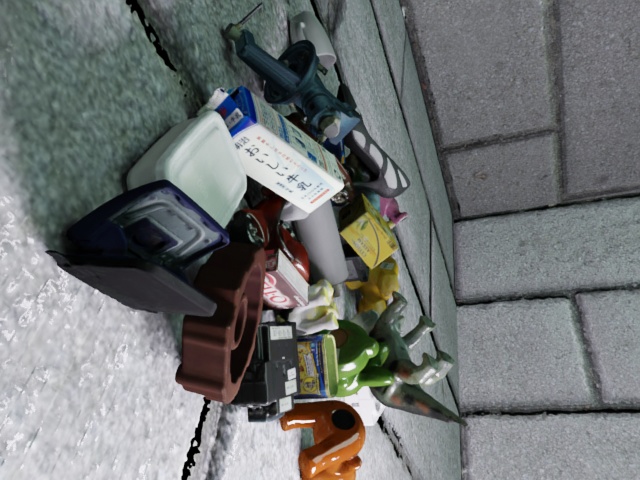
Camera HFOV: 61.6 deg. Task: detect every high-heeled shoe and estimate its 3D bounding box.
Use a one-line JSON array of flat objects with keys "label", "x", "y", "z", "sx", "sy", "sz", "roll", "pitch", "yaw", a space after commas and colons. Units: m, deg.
[{"label": "high-heeled shoe", "x": 0.114, "y": -0.209, "z": 1.132, "sx": 0.086, "sy": 0.145, "sz": 0.248, "roll": 172, "pitch": -89, "yaw": -68}]

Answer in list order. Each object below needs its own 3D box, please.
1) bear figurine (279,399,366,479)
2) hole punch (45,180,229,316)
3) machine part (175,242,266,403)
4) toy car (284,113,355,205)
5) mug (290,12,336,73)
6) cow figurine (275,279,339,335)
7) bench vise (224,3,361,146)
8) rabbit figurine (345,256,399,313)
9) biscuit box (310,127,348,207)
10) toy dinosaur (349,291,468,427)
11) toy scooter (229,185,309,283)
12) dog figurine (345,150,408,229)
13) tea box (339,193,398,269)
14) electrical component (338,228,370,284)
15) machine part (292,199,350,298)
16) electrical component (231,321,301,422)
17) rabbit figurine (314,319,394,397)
[{"label": "bear figurine", "x": 0.002, "y": 0.341, "z": 0.845, "sx": 0.120, "sy": 0.132, "sz": 0.195, "roll": 56, "pitch": -36, "yaw": 43}, {"label": "hole punch", "x": -0.156, "y": 0.011, "z": 0.492, "sx": 0.142, "sy": 0.116, "sz": 0.092, "roll": 47, "pitch": 47, "yaw": -55}, {"label": "machine part", "x": -0.107, "y": 0.089, "z": 0.610, "sx": 0.179, "sy": 0.056, "sz": 0.179, "roll": 10, "pitch": 91, "yaw": -85}, {"label": "toy car", "x": 0.000, "y": -0.149, "z": 0.984, "sx": 0.202, "sy": 0.053, "sz": 0.089, "roll": 42, "pitch": 37, "yaw": -21}, {"label": "mug", "x": -0.027, "y": -0.399, "z": 1.072, "sx": 0.109, "sy": 0.081, "sz": 0.107, "roll": 2, "pitch": 69, "yaw": -65}, {"label": "cow figurine", "x": -0.021, "y": 0.110, "z": 0.884, "sx": 0.167, "sy": 0.098, "sz": 0.068, "roll": -62, "pitch": 134, "yaw": -85}, {"label": "bench vise", "x": -0.050, "y": -0.253, "z": 0.860, "sx": 0.240, "sy": 0.129, "sz": 0.224, "roll": 30, "pitch": 38, "yaw": -38}, {"label": "rabbit figurine", "x": 0.120, "y": 0.119, "z": 1.256, "sx": 0.162, "sy": 0.122, "sz": 0.173, "roll": -68, "pitch": 159, "yaw": -70}, {"label": "biscuit box", "x": 0.018, "y": -0.168, "z": 1.082, "sx": 0.063, "sy": 0.059, "sz": 0.202, "roll": -41, "pitch": 127, "yaw": -73}, {"label": "toy dinosaur", "x": 0.146, "y": 0.243, "z": 1.039, "sx": 0.131, "sy": 0.192, "sz": 0.405, "roll": 32, "pitch": 21, "yaw": -18}, {"label": "toy scooter", "x": -0.068, "y": -0.005, "z": 0.807, "sx": 0.183, "sy": 0.075, "sz": 0.135, "roll": 55, "pitch": 32, "yaw": -43}, {"label": "dog figurine", "x": 0.095, "y": -0.107, "z": 1.245, "sx": 0.108, "sy": 0.191, "sz": 0.219, "roll": -26, "pitch": 82, "yaw": -32}, {"label": "tea box", "x": 0.091, "y": -0.022, "z": 1.054, "sx": 0.098, "sy": 0.068, "sz": 0.170, "roll": 49, "pitch": 11, "yaw": -10}, {"label": "electrical component", "x": 0.056, "y": 0.034, "z": 1.125, "sx": 0.048, "sy": 0.075, "sz": 0.119, "roll": -75, "pitch": 154, "yaw": -47}, {"label": "machine part", "x": -0.002, "y": -0.003, "z": 0.974, "sx": 0.079, "sy": 0.079, "sz": 0.243, "roll": -52, "pitch": 130, "yaw": -63}, {"label": "electrical component", "x": -0.074, "y": 0.179, "z": 0.740, "sx": 0.114, "sy": 0.058, "sz": 0.134, "roll": 23, "pitch": 61, "yaw": -65}, {"label": "rabbit figurine", "x": 0.049, "y": 0.217, "z": 0.963, "sx": 0.170, "sy": 0.159, "sz": 0.121, "roll": 83, "pitch": 3, "yaw": -48}]
